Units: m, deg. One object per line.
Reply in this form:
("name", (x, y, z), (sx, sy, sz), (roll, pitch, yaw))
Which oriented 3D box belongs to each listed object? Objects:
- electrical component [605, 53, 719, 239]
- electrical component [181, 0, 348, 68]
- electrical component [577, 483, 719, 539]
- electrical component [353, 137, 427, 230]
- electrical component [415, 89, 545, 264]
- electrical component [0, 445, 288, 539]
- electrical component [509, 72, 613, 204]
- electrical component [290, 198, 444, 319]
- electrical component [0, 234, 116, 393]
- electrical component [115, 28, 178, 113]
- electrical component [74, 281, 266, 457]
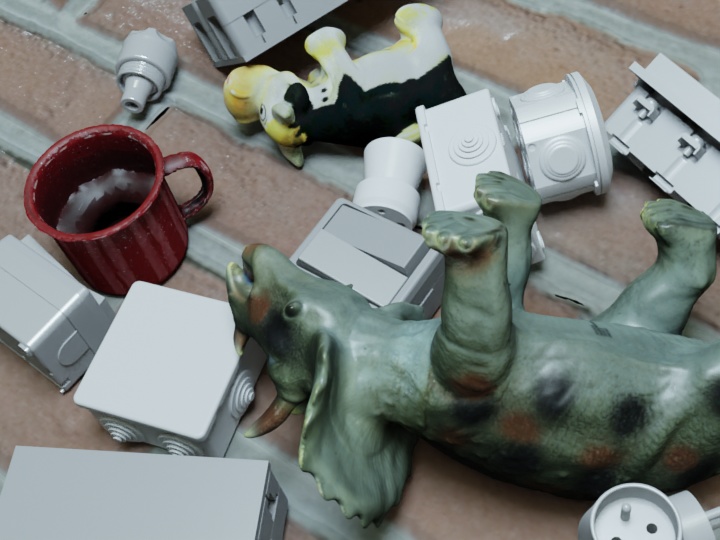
("electrical component", (0.216, -0.071, 0.675), (0.063, 0.079, 0.121), (-49, 58, 14))
("electrical component", (-0.034, -0.224, 0.793), (0.186, 0.060, 0.105), (-34, 17, -12))
("electrical component", (0.155, 0.137, 0.549), (0.079, 0.077, 0.043), (-20, 56, -3))
("electrical component", (0.020, -0.054, 0.716), (0.045, 0.045, 0.055), (5, 59, 13))
("electrical component", (0.077, -0.052, 0.673), (0.048, 0.099, 0.099), (-18, 55, 14))
("electrical component", (-0.123, 0.154, 0.598), (0.150, 0.061, 0.089), (1, 58, 11))
("electrical component", (0.130, -0.083, 0.695), (0.051, 0.080, 0.080), (-15, 56, 7))
("electrical component", (0.000, 0.000, 0.675), (0.096, 0.061, 0.061), (27, 66, 24))
("electrical component", (-0.212, 0.022, 0.699), (0.096, 0.061, 0.061), (31, 68, 26))
("electrical component", (-0.163, -0.147, 0.810), (0.043, 0.043, 0.062), (4, 60, 13))
("electrical component", (-0.112, 0.063, 0.662), (0.100, 0.048, 0.099), (13, 61, 18))
